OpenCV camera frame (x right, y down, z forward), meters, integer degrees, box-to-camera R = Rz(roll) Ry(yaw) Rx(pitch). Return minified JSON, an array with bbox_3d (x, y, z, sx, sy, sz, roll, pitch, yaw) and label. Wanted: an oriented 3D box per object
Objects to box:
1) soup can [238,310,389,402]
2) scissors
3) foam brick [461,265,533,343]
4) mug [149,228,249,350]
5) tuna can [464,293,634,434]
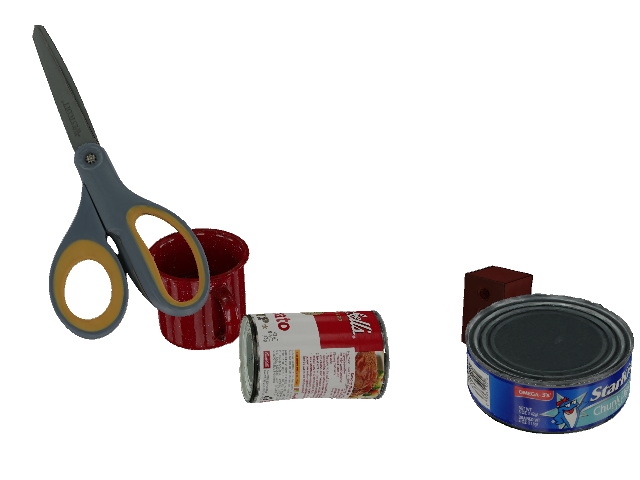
[{"bbox_3d":[-0.007,0.088,0.806,0.102,0.068,0.069,0,0,-14],"label":"soup can"},{"bbox_3d":[-0.141,-0.028,0.606,0.096,0.202,0.016,-37,-15,-13],"label":"scissors"},{"bbox_3d":[0.182,0.071,1.104,0.053,0.078,0.051,13,19,42],"label":"foam brick"},{"bbox_3d":[-0.103,0.051,0.971,0.093,0.081,0.117,-18,34,-27],"label":"mug"},{"bbox_3d":[0.119,0.064,0.560,0.086,0.034,0.086,-4,27,2],"label":"tuna can"}]
